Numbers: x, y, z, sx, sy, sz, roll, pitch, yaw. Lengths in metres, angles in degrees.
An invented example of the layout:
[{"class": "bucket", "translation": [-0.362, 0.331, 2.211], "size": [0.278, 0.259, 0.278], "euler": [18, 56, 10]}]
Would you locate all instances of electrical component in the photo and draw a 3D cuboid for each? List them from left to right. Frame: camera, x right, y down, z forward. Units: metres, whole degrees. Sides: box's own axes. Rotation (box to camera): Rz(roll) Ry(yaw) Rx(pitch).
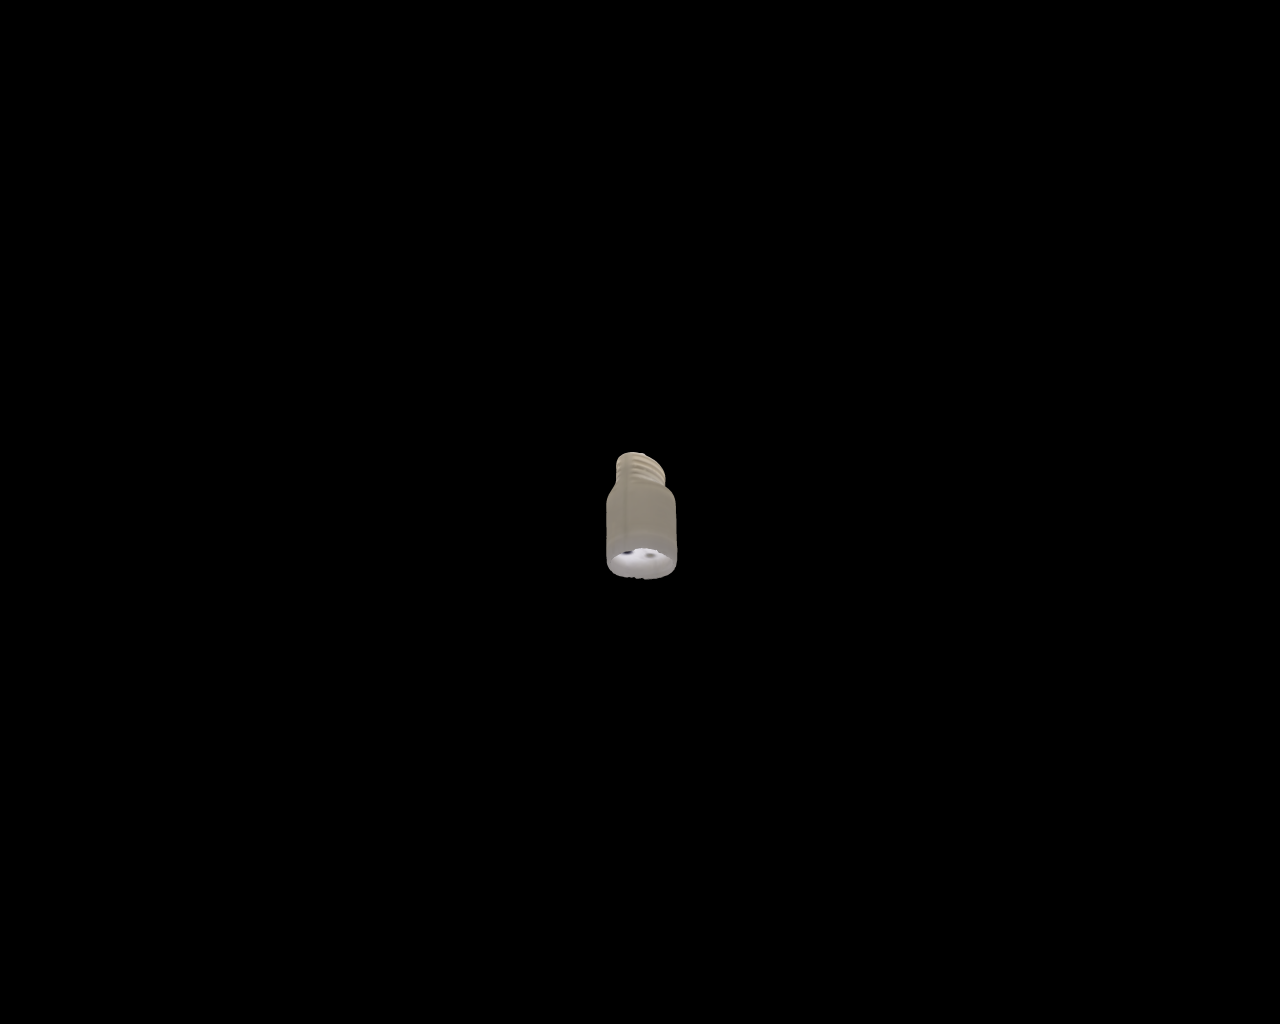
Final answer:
[{"class": "electrical component", "translation": [0.001, -0.003, 0.650], "size": [0.043, 0.081, 0.043], "euler": [0, -29, 0]}]
